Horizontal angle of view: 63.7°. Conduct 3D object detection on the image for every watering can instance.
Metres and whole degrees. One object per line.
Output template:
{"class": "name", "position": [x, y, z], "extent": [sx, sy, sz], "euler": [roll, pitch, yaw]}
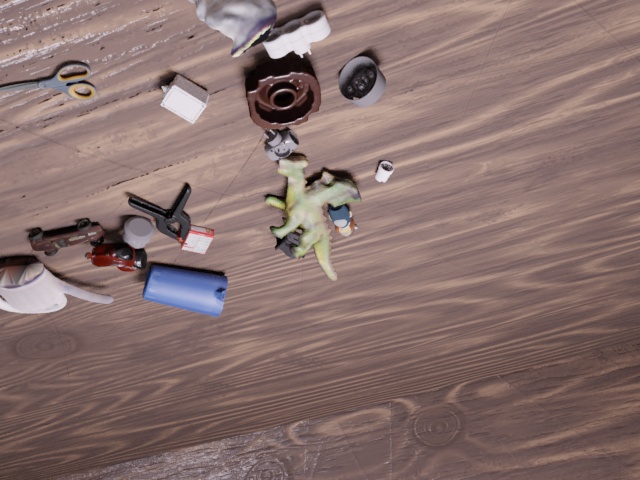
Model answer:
{"class": "watering can", "position": [-0.814, 0.141, 1.523], "extent": [0.348, 0.106, 0.219], "euler": [-6, 139, -2]}

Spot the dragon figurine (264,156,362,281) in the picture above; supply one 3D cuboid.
{"class": "dragon figurine", "position": [0.004, -0.071, 1.401], "extent": [0.240, 0.125, 0.404], "euler": [-34, 120, 19]}

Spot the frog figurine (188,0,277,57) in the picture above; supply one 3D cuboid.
{"class": "frog figurine", "position": [-0.163, -0.441, 0.965], "extent": [0.158, 0.139, 0.122], "euler": [50, 156, -13]}
